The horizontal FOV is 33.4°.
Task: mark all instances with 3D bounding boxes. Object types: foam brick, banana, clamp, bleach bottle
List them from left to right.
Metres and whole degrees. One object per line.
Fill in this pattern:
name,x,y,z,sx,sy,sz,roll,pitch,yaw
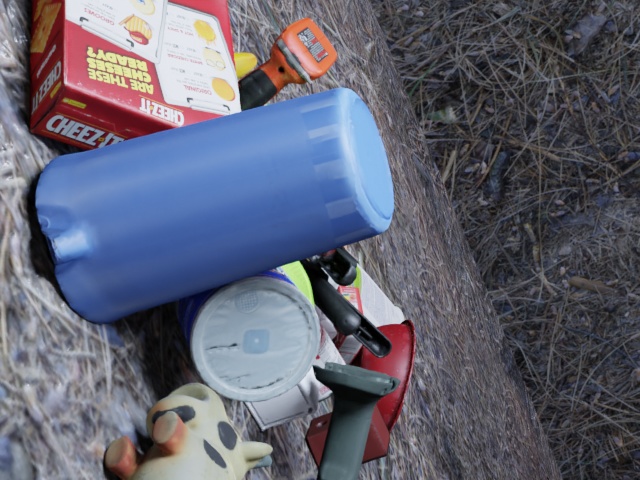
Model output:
banana,-0.127,-0.168,1.134,0.197,0.070,0.037,-53,140,-66
clamp,-0.007,0.001,1.115,0.120,0.039,0.171,46,1,3
clamp,-0.004,0.050,1.173,0.210,0.036,0.164,44,0,29
bleach bottle,0.035,0.065,1.417,0.250,0.068,0.102,54,24,-40
foam brick,0.031,0.214,1.162,0.051,0.078,0.053,65,13,-11

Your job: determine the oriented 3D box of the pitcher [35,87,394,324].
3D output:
pitcher,-0.072,-0.031,0.795,0.145,0.243,0.149,58,24,-45

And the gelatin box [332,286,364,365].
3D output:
gelatin box,0.025,0.110,1.289,0.089,0.030,0.073,117,-27,-46

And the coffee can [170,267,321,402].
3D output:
coffee can,-0.066,0.059,0.885,0.103,0.102,0.140,63,-6,-21

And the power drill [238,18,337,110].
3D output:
power drill,-0.072,-0.145,1.077,0.057,0.188,0.184,50,21,-10

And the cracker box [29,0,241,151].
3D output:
cracker box,-0.157,-0.161,0.900,0.164,0.072,0.214,18,47,-33

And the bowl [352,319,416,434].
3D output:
bowl,0.062,0.167,1.291,0.162,0.055,0.162,-163,-89,-82

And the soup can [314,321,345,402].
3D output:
soup can,-0.021,0.116,1.127,0.068,0.068,0.102,-91,156,-53
